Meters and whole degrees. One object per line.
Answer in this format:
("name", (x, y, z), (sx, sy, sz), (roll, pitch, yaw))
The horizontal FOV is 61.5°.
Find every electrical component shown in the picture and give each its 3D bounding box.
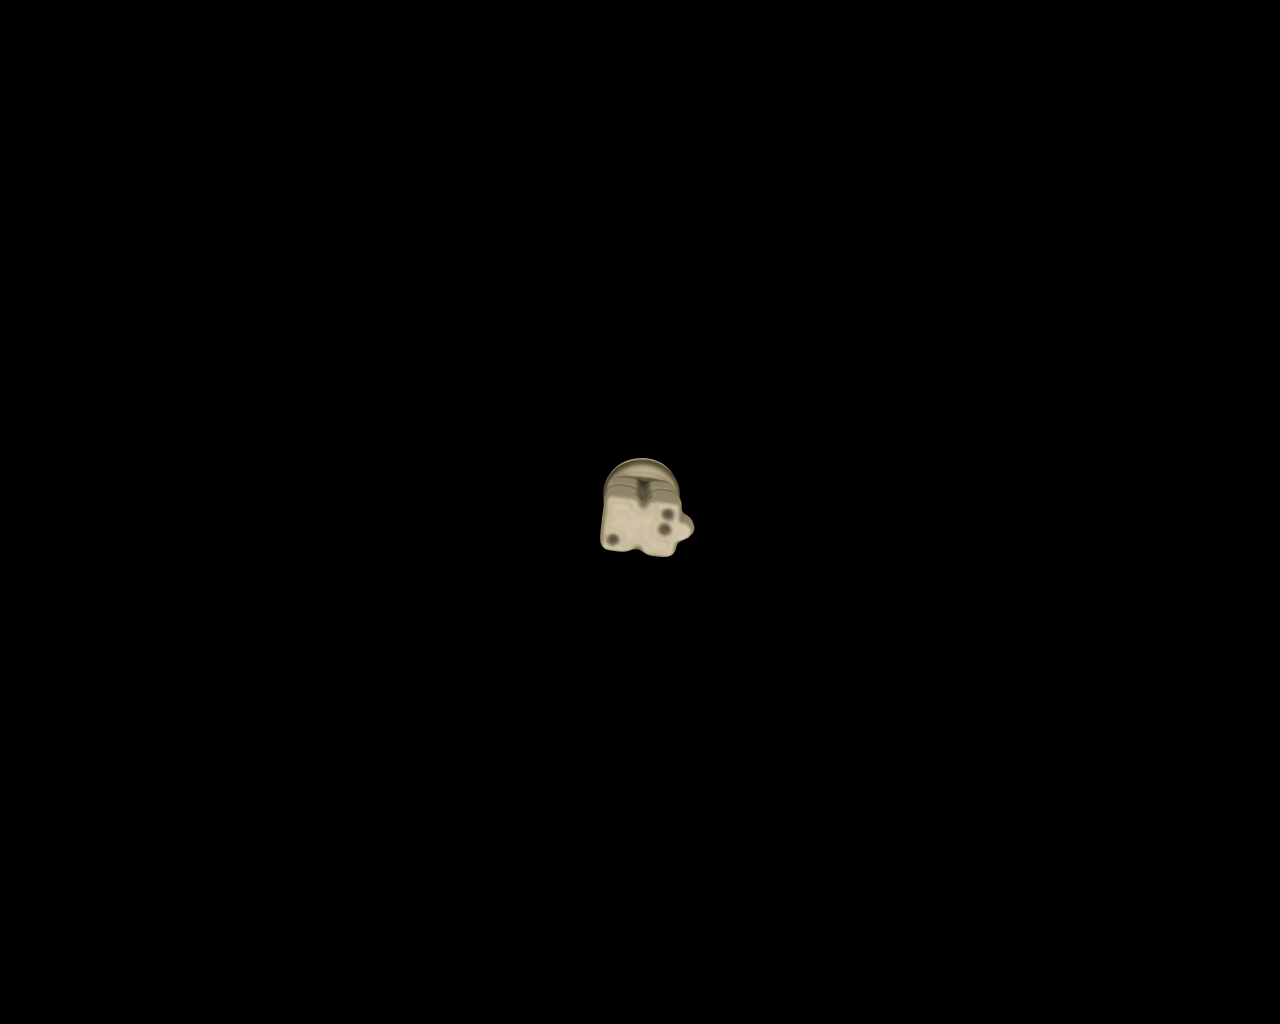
("electrical component", (0.001, -0.003, 0.650), (0.066, 0.048, 0.055), (8, 24, -3))
